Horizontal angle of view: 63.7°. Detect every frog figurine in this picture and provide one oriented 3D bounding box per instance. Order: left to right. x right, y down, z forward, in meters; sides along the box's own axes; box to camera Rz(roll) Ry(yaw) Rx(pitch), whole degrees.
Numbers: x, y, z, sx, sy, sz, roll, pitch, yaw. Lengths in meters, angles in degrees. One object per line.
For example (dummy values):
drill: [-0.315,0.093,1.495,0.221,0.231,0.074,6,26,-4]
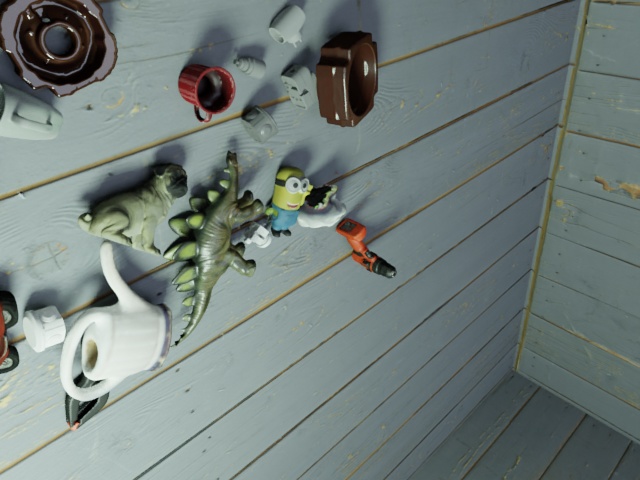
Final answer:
frog figurine: [0.004,-0.070,1.396,0.137,0.125,0.156,-18,-38,1]

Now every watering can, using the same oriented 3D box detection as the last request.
watering can: [-0.403,0.169,1.063,0.105,0.345,0.224,25,11,36]
